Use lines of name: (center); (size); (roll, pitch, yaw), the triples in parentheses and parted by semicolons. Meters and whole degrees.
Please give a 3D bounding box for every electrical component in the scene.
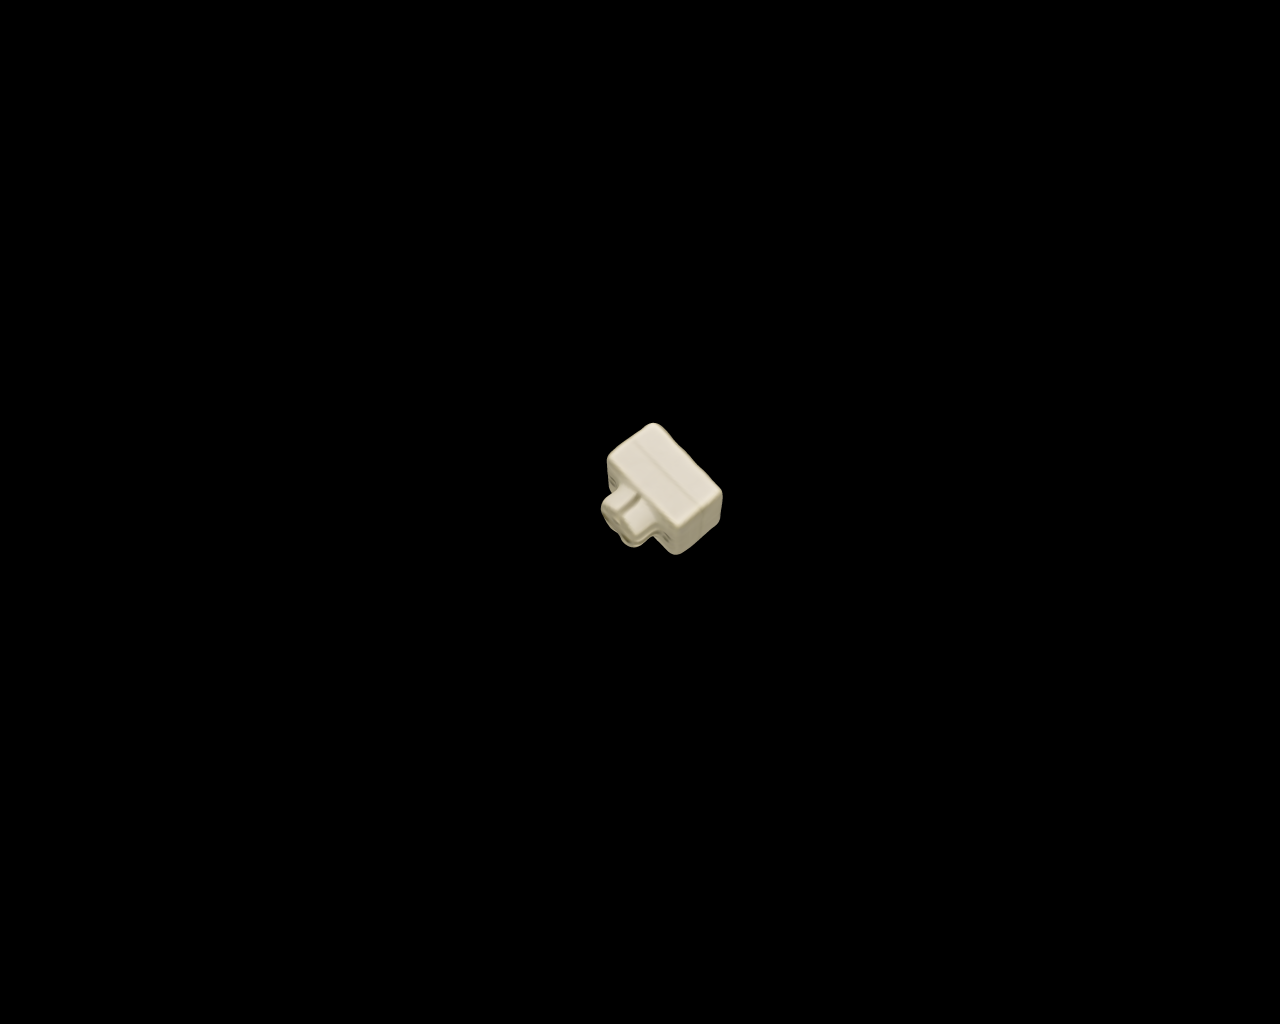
electrical component: (0.001, -0.003, 0.650); (0.077, 0.066, 0.047); (-38, -19, -16)
